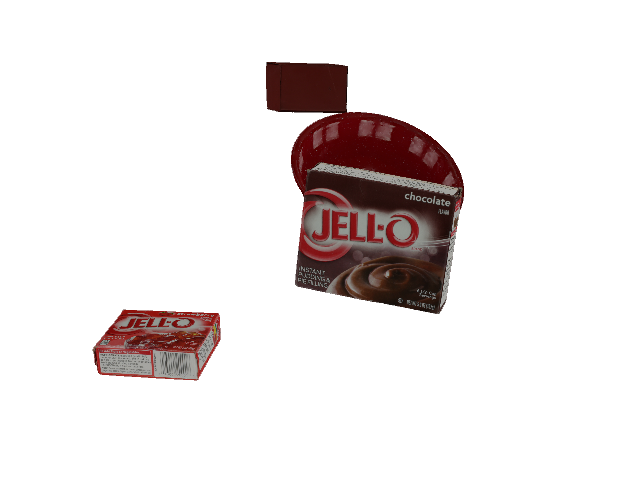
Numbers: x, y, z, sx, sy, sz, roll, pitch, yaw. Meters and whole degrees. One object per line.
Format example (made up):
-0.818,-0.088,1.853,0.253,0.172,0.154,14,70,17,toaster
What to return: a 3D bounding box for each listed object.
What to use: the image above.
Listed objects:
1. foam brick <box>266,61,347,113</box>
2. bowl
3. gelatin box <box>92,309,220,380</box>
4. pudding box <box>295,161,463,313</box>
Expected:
-0.015,-0.164,1.145,0.078,0.051,0.053,-1,12,-18,foam brick
0.047,-0.045,0.980,0.162,0.162,0.055,0,-42,-17,bowl
-0.136,0.086,0.895,0.089,0.030,0.073,2,21,10,gelatin box
0.042,-0.003,0.778,0.113,0.090,0.039,10,18,11,pudding box
